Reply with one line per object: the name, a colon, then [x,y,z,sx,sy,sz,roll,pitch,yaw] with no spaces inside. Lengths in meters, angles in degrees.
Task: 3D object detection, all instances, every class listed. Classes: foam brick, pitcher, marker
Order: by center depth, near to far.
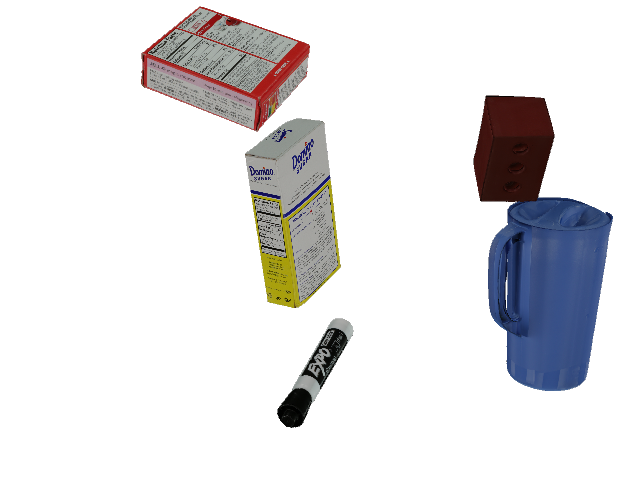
marker: [-0.003,0.091,0.742,0.020,0.020,0.121,0,26,20]
foam brick: [0.164,-0.078,0.916,0.053,0.051,0.078,0,-43,-2]
pitcher: [0.298,0.073,1.408,0.149,0.243,0.145,5,21,13]

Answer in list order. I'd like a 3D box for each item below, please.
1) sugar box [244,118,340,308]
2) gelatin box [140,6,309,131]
sugar box: [-0.026,-0.028,1.096,0.048,0.176,0.093,10,34,30]
gelatin box: [-0.062,-0.115,0.704,0.089,0.030,0.073,22,45,15]
